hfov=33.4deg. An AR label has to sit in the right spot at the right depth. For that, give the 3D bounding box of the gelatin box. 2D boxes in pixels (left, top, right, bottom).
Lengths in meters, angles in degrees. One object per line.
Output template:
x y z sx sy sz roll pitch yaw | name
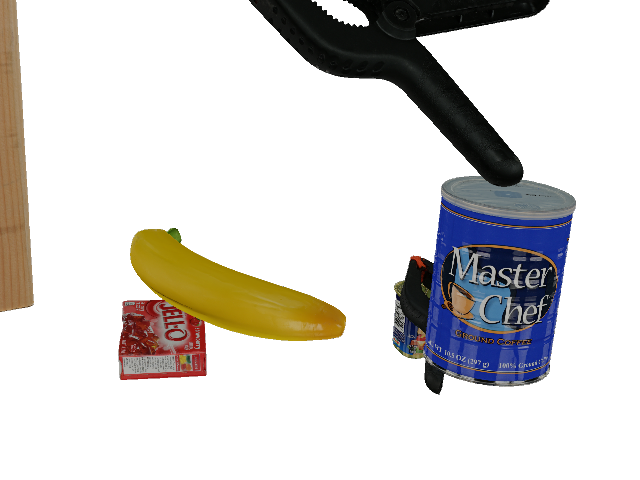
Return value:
-0.136 0.083 0.927 0.073 0.030 0.089 -2 29 -6 | gelatin box

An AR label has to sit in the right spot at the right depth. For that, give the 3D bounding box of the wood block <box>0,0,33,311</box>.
-0.221 -0.065 0.600 0.090 0.206 0.090 -9 27 -28 | wood block

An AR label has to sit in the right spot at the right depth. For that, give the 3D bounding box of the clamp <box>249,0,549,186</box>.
0.049 -0.124 0.676 0.209 0.164 0.036 14 -31 -12 | clamp

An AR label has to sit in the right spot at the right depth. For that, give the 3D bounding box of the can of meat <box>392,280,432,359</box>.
0.140 0.093 1.335 0.101 0.084 0.058 -12 30 -26 | can of meat

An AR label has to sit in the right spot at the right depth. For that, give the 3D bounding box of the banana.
-0.070 0.025 0.698 0.069 0.037 0.198 -21 32 -35 | banana

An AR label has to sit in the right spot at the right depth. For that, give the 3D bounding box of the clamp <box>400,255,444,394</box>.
0.141 0.081 1.080 0.120 0.039 0.171 0 45 -19 | clamp

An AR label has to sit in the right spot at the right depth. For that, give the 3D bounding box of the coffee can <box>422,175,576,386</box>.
0.138 0.029 0.837 0.103 0.140 0.103 4 17 -1 | coffee can
